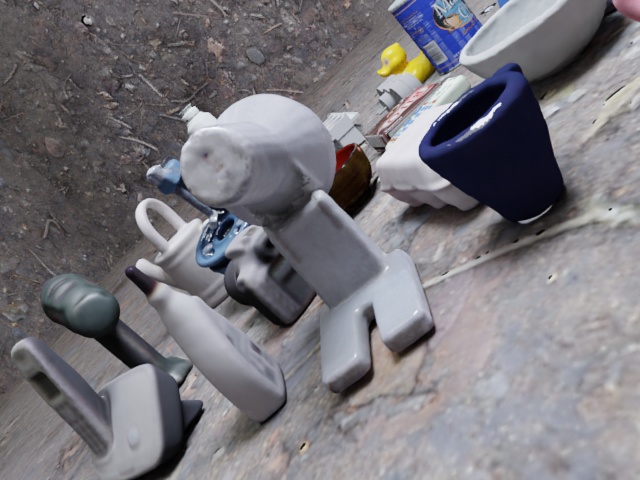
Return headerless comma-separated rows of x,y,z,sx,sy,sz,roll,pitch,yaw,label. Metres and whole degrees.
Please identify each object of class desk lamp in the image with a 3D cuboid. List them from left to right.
-0.018,-0.020,0.479,0.118,0.214,0.203,-40,17,13,desk lamp

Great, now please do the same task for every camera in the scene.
-0.058,0.021,0.679,0.136,0.101,0.143,-19,30,56,camera

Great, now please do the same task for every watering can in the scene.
-0.222,0.017,0.917,0.173,0.194,0.100,-43,16,2,watering can

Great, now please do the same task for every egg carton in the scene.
0.121,-0.081,0.557,0.107,0.069,0.150,-47,16,-10,egg carton

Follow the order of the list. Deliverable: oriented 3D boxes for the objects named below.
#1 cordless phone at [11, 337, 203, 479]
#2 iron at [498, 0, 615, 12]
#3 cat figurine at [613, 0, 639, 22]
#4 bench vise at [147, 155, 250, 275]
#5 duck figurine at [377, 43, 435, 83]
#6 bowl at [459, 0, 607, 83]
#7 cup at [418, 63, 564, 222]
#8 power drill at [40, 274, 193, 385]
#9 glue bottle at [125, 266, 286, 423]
-0.230,0.161,0.592,0.147,0.185,0.094,-33,20,34,cordless phone
0.291,-0.333,0.645,0.119,0.141,0.257,-49,17,-16,iron
0.257,-0.173,0.369,0.127,0.118,0.067,-25,25,48,cat figurine
-0.145,-0.038,0.821,0.121,0.220,0.207,-41,16,10,bench vise
0.153,-0.321,1.050,0.104,0.086,0.077,-39,17,16,duck figurine
0.238,-0.221,0.614,0.167,0.075,0.167,-40,17,15,bowl
0.142,-0.070,0.433,0.118,0.095,0.091,-53,18,-27,cup
-0.277,0.124,0.756,0.076,0.209,0.229,-52,18,-24,power drill
-0.101,0.082,0.499,0.037,0.173,0.078,-43,16,5,glue bottle
